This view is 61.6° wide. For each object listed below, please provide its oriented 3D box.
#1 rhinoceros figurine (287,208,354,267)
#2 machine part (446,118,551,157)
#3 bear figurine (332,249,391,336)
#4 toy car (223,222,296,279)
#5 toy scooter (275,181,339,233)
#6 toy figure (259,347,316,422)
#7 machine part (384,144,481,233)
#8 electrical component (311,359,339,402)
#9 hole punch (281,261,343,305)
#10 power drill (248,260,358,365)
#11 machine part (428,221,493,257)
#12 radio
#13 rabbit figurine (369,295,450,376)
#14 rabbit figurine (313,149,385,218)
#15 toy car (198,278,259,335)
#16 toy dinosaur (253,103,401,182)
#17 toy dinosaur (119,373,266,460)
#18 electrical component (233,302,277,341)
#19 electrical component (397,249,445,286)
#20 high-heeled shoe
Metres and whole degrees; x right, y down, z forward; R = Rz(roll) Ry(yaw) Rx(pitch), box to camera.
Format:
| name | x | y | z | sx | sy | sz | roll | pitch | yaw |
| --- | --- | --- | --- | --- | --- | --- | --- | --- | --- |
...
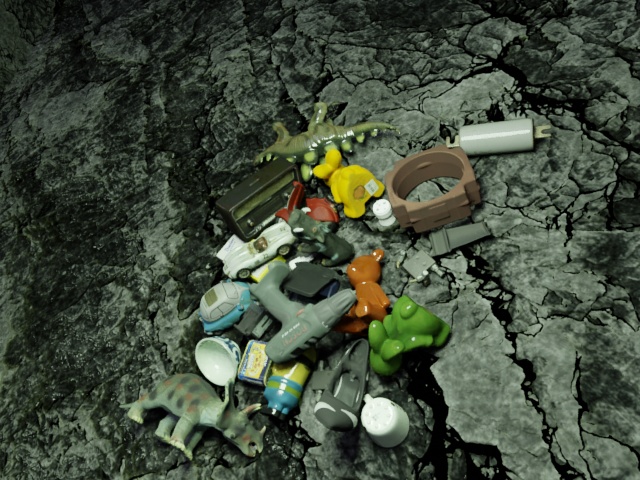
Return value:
| name | x | y | z | sx | sy | sz | roll | pitch | yaw |
| --- | --- | --- | --- | --- | --- | --- | --- | --- | --- |
| rhinoceros figurine | -0.003 | -0.004 | 1.280 | 0.112 | 0.190 | 0.073 | -8 | 52 | 55 |
| machine part | 0.426 | -0.245 | 1.293 | 0.243 | 0.079 | 0.079 | -2 | 58 | 24 |
| bear figurine | 0.090 | 0.108 | 1.194 | 0.120 | 0.132 | 0.196 | -28 | 54 | 36 |
| toy car | -0.155 | 0.028 | 1.353 | 0.202 | 0.056 | 0.074 | -30 | 47 | -2 |
| toy scooter | -0.032 | -0.086 | 1.393 | 0.184 | 0.075 | 0.135 | 4 | 82 | 25 |
| toy figure | -0.066 | 0.304 | 1.171 | 0.089 | 0.082 | 0.180 | 8 | 58 | 18 |
| machine part | 0.263 | -0.121 | 1.265 | 0.201 | 0.087 | 0.201 | -19 | 42 | 13 |
| electrical component | 0.015 | 0.306 | 1.165 | 0.063 | 0.021 | 0.094 | -7 | 56 | 22 |
| hole punch | -0.022 | 0.119 | 1.280 | 0.142 | 0.092 | 0.116 | 13 | 38 | 36 |
| power drill | -0.050 | 0.137 | 1.157 | 0.232 | 0.086 | 0.207 | -48 | 59 | 7 |
| machine part | 0.317 | -0.008 | 1.215 | 0.139 | 0.039 | 0.084 | -15 | 49 | 19 |
| radio | -0.152 | -0.106 | 1.427 | 0.229 | 0.130 | 0.073 | -37 | 48 | -19 |
| rabbit figurine | 0.164 | 0.208 | 1.092 | 0.121 | 0.159 | 0.170 | 37 | 95 | 28 |
| rabbit figurine | 0.054 | -0.152 | 1.387 | 0.122 | 0.162 | 0.173 | -52 | 33 | 3 |
| toy car | -0.243 | 0.157 | 1.342 | 0.162 | 0.102 | 0.109 | -32 | 49 | 1 |
| toy dinosaur | 0.000 | -0.275 | 1.514 | 0.472 | 0.105 | 0.198 | -17 | 60 | 27 |
| toy dinosaur | -0.305 | 0.372 | 1.227 | 0.405 | 0.131 | 0.192 | 14 | 54 | 38 |
| electrical component | -0.142 | 0.183 | 1.292 | 0.048 | 0.074 | 0.119 | 28 | 78 | 36 |
| electrical component | 0.221 | 0.060 | 1.212 | 0.078 | 0.045 | 0.102 | -37 | 50 | 2 |
| high-heeled shoe | 0.057 | 0.276 | 1.047 | 0.086 | 0.248 | 0.145 | 23 | 91 | 6 |
